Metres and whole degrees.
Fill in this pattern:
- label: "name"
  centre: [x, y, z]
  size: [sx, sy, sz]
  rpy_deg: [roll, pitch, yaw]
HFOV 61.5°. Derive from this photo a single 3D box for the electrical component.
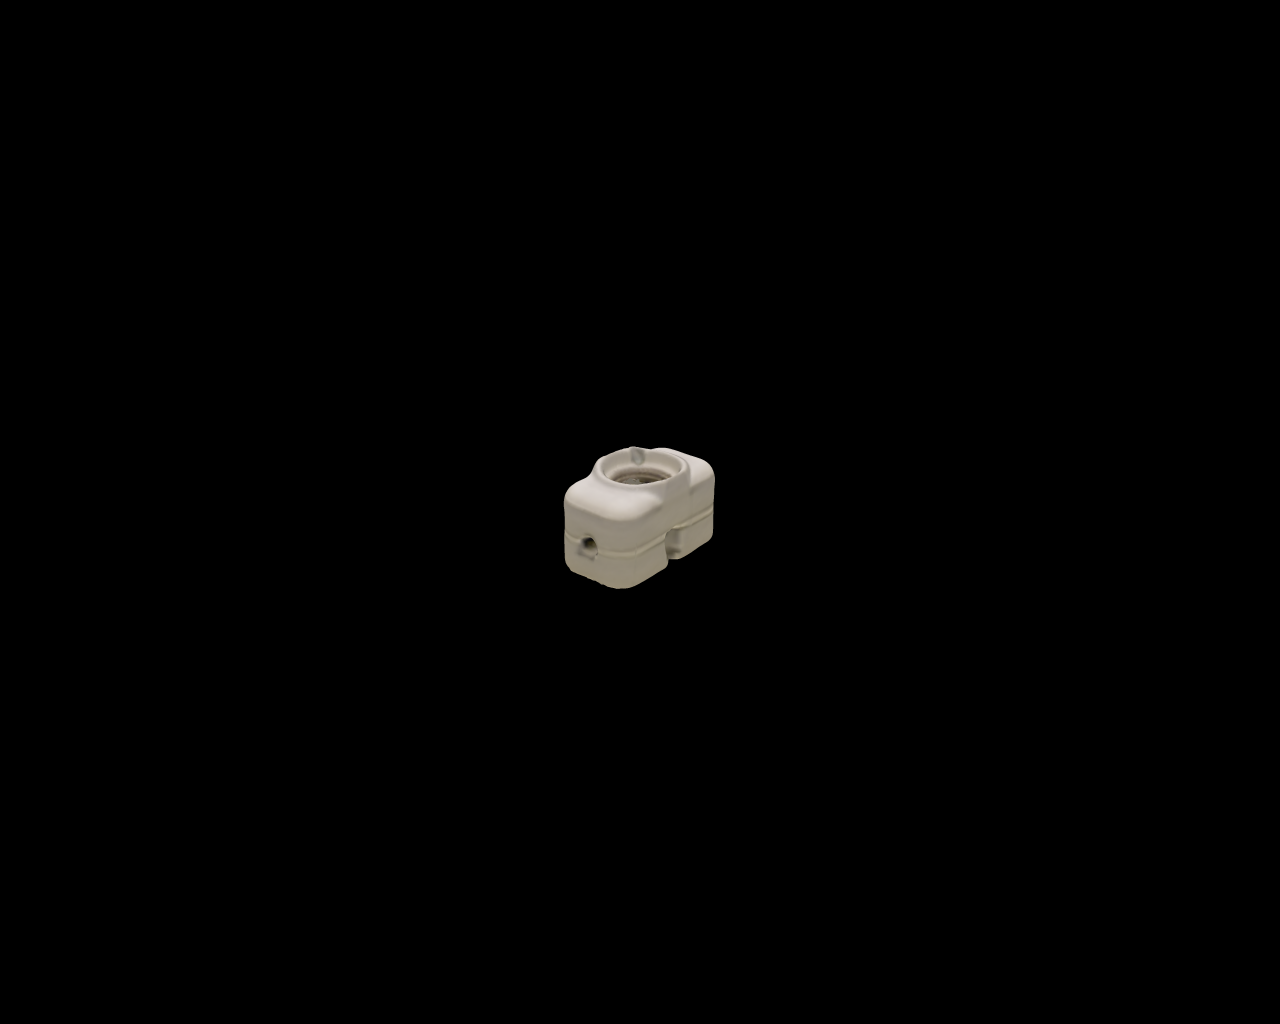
- label: "electrical component"
  centre: [0.001, -0.003, 0.650]
  size: [0.054, 0.059, 0.095]
  rpy_deg: [21, 33, 36]
